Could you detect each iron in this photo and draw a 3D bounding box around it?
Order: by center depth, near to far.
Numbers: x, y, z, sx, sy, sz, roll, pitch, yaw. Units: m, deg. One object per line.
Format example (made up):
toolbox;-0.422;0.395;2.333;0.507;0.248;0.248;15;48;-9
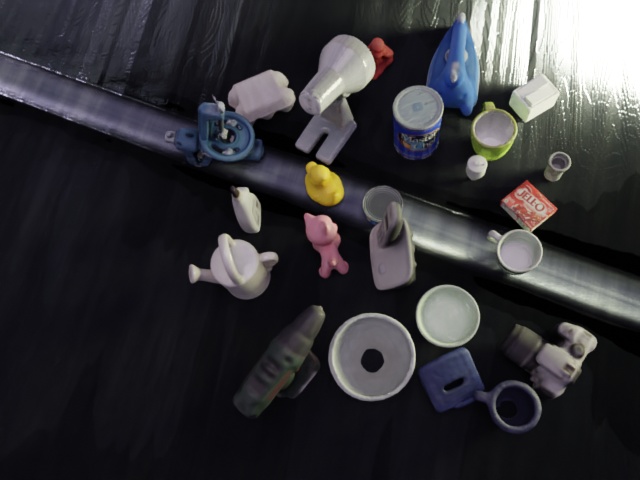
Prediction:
iron;0.302;-0.413;1.273;0.118;0.141;0.258;6;72;10

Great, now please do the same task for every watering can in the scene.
watering can;-0.174;0.054;1.149;0.173;0.194;0.100;-35;70;-5

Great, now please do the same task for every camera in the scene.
camera;0.419;0.205;1.071;0.136;0.101;0.143;35;79;17

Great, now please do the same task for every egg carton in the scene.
egg carton;-0.137;-0.331;1.341;0.150;0.069;0.107;-24;70;-1

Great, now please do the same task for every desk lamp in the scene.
desk lamp;0.027;-0.302;1.233;0.117;0.214;0.203;29;77;16

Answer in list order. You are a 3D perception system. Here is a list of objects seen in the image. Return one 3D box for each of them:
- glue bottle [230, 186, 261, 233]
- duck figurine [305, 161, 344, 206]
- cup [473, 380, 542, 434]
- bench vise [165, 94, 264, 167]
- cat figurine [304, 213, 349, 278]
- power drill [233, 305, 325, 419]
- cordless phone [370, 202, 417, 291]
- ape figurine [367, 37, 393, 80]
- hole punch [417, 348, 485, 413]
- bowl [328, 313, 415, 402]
glue bottle;-0.160;-0.076;1.202;0.037;0.173;0.078;-1;71;7
duck figurine;0.006;-0.127;1.245;0.077;0.086;0.104;-39;71;-6
cup;0.335;0.304;1.051;0.117;0.095;0.092;14;74;12
bench vise;-0.241;-0.224;1.238;0.207;0.220;0.121;-15;70;2
cat figurine;0.011;0.004;1.182;0.067;0.118;0.127;-18;70;1
power drill;-0.061;0.230;1.067;0.075;0.208;0.230;36;79;17
cordless phone;0.143;0.013;1.126;0.094;0.185;0.147;-9;70;5
ape figurine;0.132;-0.431;1.328;0.077;0.092;0.076;-10;70;4
hole punch;0.249;0.265;1.077;0.108;0.091;0.101;-26;70;-2
bowl;0.102;0.230;1.117;0.167;0.075;0.167;-2;71;7
